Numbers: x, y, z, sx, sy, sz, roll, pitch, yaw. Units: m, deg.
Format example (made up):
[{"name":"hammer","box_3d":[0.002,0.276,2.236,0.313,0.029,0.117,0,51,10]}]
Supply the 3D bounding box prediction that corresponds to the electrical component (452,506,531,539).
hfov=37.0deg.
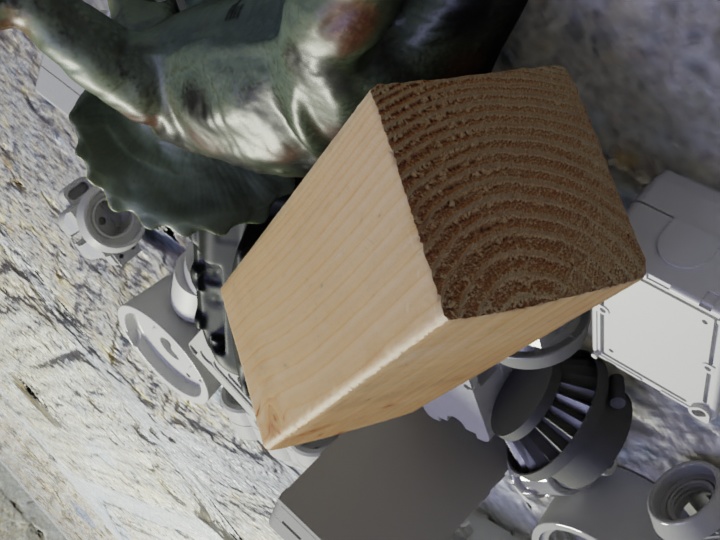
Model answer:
[{"name":"electrical component","box_3d":[0.075,0.213,0.809,0.121,0.063,0.078,24,145,38]}]

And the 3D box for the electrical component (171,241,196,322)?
[{"name":"electrical component","box_3d":[-0.123,0.005,0.835,0.043,0.043,0.081,42,152,9]}]

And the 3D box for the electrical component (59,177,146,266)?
[{"name":"electrical component","box_3d":[-0.208,-0.041,0.881,0.078,0.058,0.057,55,155,-15]}]

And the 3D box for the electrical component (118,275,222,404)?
[{"name":"electrical component","box_3d":[-0.146,0.054,0.915,0.108,0.060,0.108,35,151,23]}]

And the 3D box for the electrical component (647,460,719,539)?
[{"name":"electrical component","box_3d":[0.184,0.133,0.565,0.055,0.048,0.066,49,154,-21]}]

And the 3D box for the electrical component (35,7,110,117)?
[{"name":"electrical component","box_3d":[-0.157,-0.138,0.677,0.047,0.066,0.076,37,123,19]}]

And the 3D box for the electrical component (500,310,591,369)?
[{"name":"electrical component","box_3d":[0.083,0.011,0.532,0.078,0.058,0.057,19,139,42]}]

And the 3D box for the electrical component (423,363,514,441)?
[{"name":"electrical component","box_3d":[0.061,0.041,0.604,0.050,0.056,0.089,19,142,43]}]

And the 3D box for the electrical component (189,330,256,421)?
[{"name":"electrical component","box_3d":[-0.069,0.072,0.833,0.113,0.057,0.078,48,153,-1]}]

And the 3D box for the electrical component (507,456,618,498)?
[{"name":"electrical component","box_3d":[0.120,0.110,0.626,0.062,0.048,0.048,-11,119,51]}]

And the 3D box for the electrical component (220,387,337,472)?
[{"name":"electrical component","box_3d":[-0.055,0.140,0.909,0.138,0.052,0.073,23,145,39]}]

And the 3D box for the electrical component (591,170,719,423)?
[{"name":"electrical component","box_3d":[0.140,0.013,0.454,0.062,0.061,0.096,32,156,30]}]

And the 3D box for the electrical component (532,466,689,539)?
[{"name":"electrical component","box_3d":[0.154,0.176,0.646,0.108,0.060,0.108,35,151,23]}]

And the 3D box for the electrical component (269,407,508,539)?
[{"name":"electrical component","box_3d":[0.027,0.128,0.665,0.089,0.150,0.061,42,151,11]}]
